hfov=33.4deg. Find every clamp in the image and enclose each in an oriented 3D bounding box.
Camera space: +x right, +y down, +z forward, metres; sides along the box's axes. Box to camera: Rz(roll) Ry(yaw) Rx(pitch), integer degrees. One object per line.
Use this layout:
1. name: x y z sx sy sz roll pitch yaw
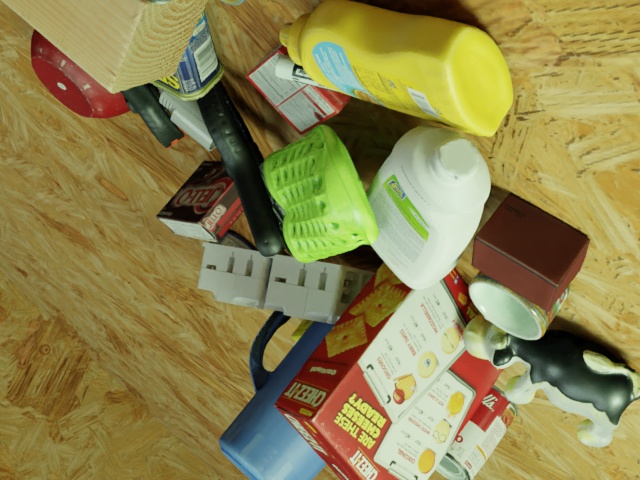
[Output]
1. clamp: -0.195 -0.164 1.135 0.171 0.039 0.120 63 -178 -60
2. clamp: -0.070 -0.071 1.038 0.210 0.036 0.164 65 -174 11

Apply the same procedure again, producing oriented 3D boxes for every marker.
1. marker: 0.022 -0.125 0.847 0.121 0.020 0.020 17 153 17

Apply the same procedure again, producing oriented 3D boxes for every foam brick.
1. foam brick: 0.169 0.010 0.861 0.078 0.053 0.051 33 159 21

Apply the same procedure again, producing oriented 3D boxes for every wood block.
1. wood block: -0.206 -0.227 0.900 0.206 0.090 0.091 40 124 13

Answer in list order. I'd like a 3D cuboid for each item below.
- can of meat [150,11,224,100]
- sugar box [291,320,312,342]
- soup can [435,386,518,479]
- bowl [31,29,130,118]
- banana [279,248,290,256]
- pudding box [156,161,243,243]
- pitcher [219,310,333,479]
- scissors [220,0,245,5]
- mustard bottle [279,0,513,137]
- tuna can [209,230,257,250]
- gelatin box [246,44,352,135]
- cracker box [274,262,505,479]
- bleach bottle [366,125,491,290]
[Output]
1. can of meat: -0.145 -0.190 0.989 0.102 0.057 0.084 30 155 24
2. sugar box: 0.052 0.166 1.394 0.176 0.048 0.093 41 160 -14
3. soup can: 0.169 0.218 1.214 0.068 0.102 0.068 34 156 17
4. bowl: -0.274 -0.190 1.210 0.162 0.055 0.162 34 158 15
5. banana: -0.026 -0.004 1.197 0.069 0.037 0.198 21 168 -20
6. pudding box: -0.123 -0.044 1.199 0.039 0.090 0.114 48 159 -25
7. pitcher: -0.008 0.171 1.227 0.149 0.242 0.145 27 159 48
8. scissors: -0.040 -0.203 0.837 0.202 0.016 0.096 30 159 25
9. mustard bottle: 0.042 -0.133 0.776 0.192 0.058 0.096 22 168 39
10. tuna can: -0.109 0.026 1.398 0.086 0.033 0.086 34 158 15
11. gelatin box: -0.017 -0.134 0.918 0.073 0.030 0.089 45 158 -11
12. cracker box: 0.077 0.134 1.043 0.072 0.213 0.164 11 145 52
13. bleach bottle: 0.089 -0.028 0.841 0.102 0.068 0.251 49 170 4
